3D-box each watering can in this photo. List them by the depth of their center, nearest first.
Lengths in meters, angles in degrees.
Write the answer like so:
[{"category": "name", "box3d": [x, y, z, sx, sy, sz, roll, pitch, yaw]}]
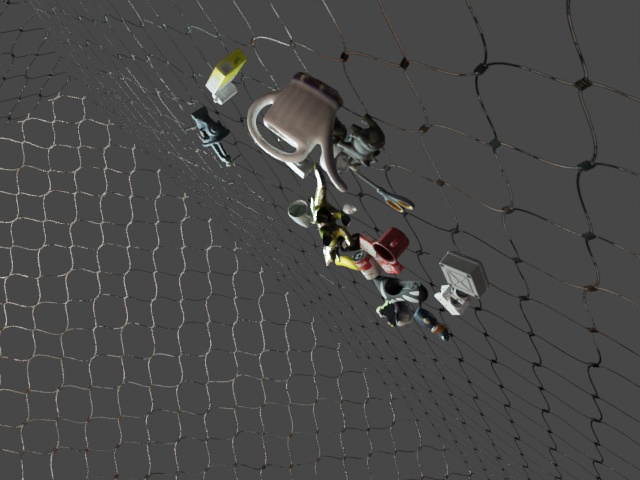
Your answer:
[{"category": "watering can", "box3d": [-0.022, -0.278, 1.265, 0.351, 0.224, 0.103, 35, 179, 21]}]

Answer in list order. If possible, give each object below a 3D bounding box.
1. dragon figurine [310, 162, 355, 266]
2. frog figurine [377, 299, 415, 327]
[{"category": "dragon figurine", "box3d": [0.006, -0.091, 1.811, 0.245, 0.123, 0.405, -152, 46, -66]}, {"category": "frog figurine", "box3d": [0.318, 0.283, 2.033, 0.138, 0.123, 0.159, 12, -179, 44]}]
